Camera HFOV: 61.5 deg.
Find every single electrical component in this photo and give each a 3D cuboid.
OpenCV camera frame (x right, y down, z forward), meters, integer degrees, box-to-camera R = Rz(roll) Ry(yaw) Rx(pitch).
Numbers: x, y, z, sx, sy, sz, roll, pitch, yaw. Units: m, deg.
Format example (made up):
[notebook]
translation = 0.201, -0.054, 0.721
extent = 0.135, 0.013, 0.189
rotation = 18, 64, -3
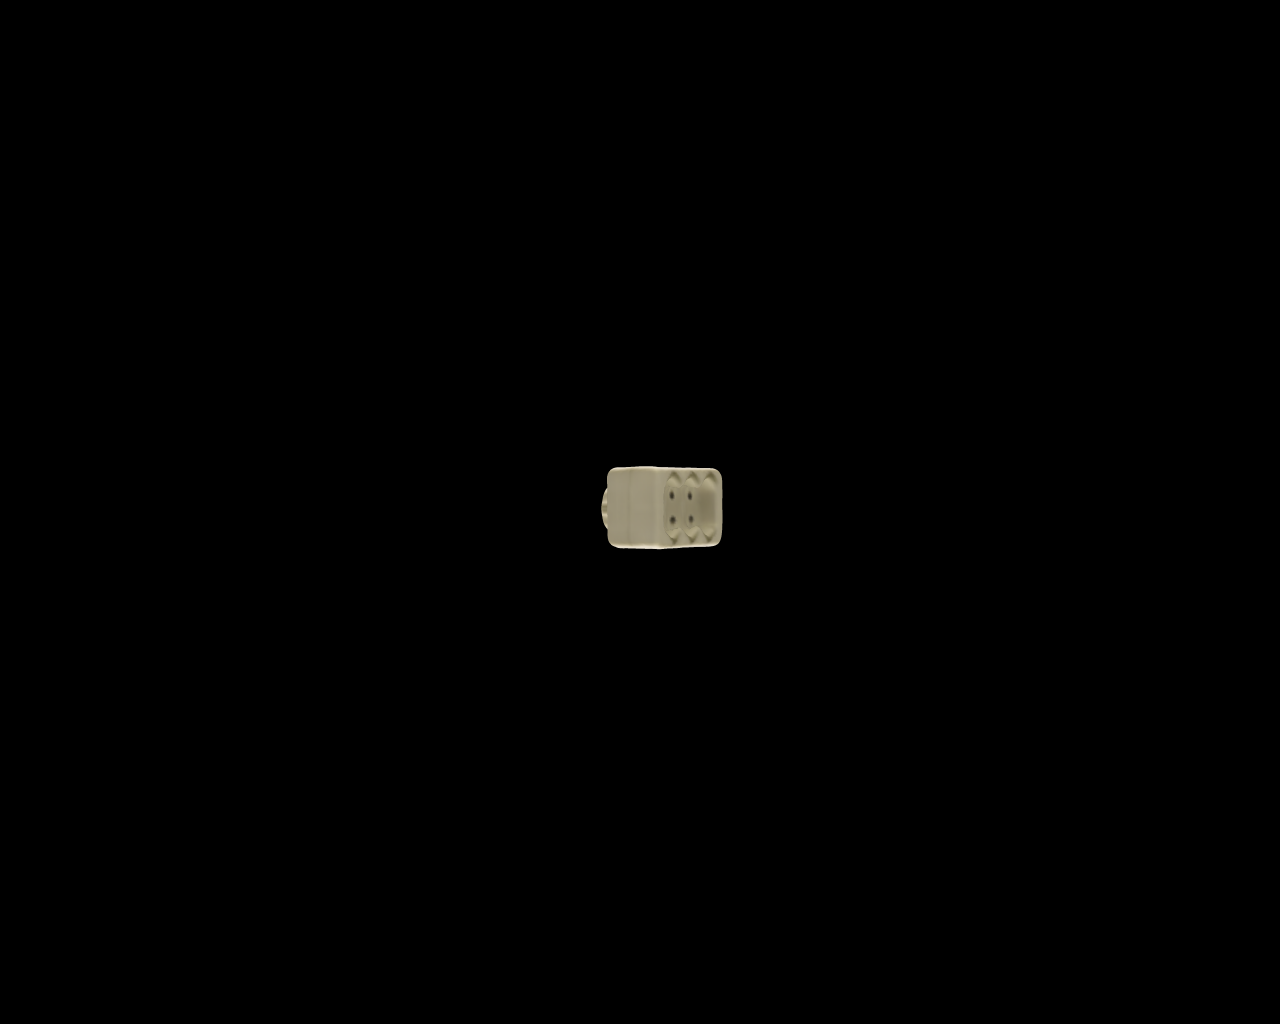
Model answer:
[electrical component]
translation = 0.001, -0.003, 0.650
extent = 0.077, 0.047, 0.066
rotation = 0, 0, 39
